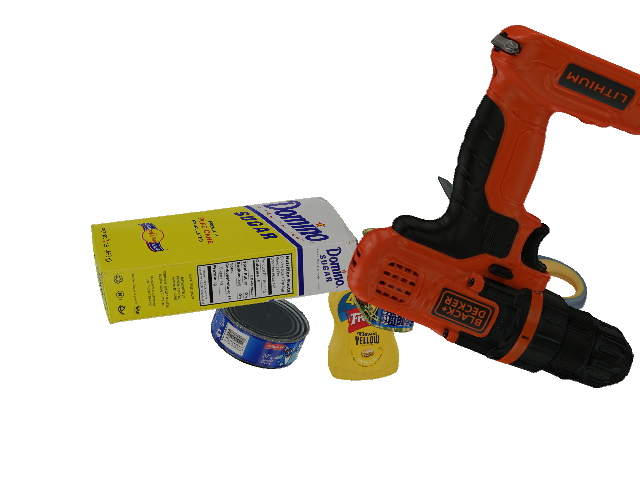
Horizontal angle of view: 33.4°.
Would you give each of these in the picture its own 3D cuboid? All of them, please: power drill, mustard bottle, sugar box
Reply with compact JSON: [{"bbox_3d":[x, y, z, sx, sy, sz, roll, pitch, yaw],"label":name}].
[{"bbox_3d":[0.131,-0.016,0.620,0.184,0.188,0.057,21,13,-11],"label":"power drill"},{"bbox_3d":[0.059,0.092,1.437,0.096,0.192,0.058,-3,21,-8],"label":"mustard bottle"},{"bbox_3d":[-0.069,0.010,0.755,0.176,0.048,0.093,-10,25,-12],"label":"sugar box"}]

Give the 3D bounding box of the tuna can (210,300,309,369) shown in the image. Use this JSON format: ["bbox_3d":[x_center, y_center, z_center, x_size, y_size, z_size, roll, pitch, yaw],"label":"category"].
[{"bbox_3d":[-0.055,0.079,0.968,0.086,0.034,0.086,19,23,-9],"label":"tuna can"}]

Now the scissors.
[{"bbox_3d":[0.157,0.003,0.883,0.096,0.016,0.201,0,37,-3],"label":"scissors"}]

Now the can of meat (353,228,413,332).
[{"bbox_3d":[0.074,0.043,1.160,0.057,0.084,0.102,5,18,-13],"label":"can of meat"}]
